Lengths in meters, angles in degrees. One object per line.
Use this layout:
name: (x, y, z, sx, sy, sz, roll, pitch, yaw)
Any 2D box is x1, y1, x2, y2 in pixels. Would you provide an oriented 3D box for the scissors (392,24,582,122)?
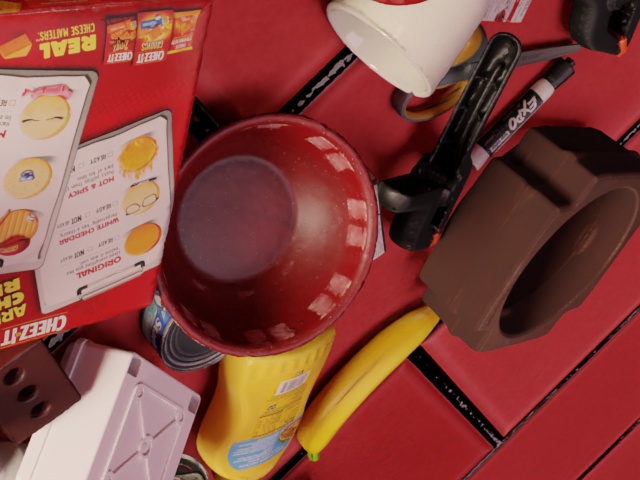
scissors: (0.137, -0.149, 0.812, 0.201, 0.016, 0.096, -27, 144, -25)

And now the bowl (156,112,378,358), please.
bowl: (-0.043, -0.007, 0.703, 0.161, 0.055, 0.162, -8, 108, -27)

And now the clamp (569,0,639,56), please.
clamp: (0.231, -0.208, 0.829, 0.120, 0.039, 0.171, -42, 153, 5)

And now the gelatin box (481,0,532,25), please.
gelatin box: (0.119, -0.188, 0.737, 0.089, 0.030, 0.073, -8, 131, -43)

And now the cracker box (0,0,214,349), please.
cracker box: (-0.158, -0.042, 0.558, 0.163, 0.072, 0.214, -15, 138, -36)

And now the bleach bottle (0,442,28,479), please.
bleach bottle: (-0.212, 0.221, 0.799, 0.102, 0.068, 0.250, -38, 144, -12)

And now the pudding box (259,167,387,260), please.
pudding box: (-0.005, 0.001, 0.802, 0.113, 0.039, 0.090, -32, 145, -16)

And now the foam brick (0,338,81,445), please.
foam brick: (-0.194, 0.080, 0.670, 0.053, 0.051, 0.078, -36, 146, -14)

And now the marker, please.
marker: (0.167, -0.107, 0.888, 0.121, 0.020, 0.020, -45, 147, 1)

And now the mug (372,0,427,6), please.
mug: (0.033, -0.185, 0.604, 0.117, 0.093, 0.081, -13, 152, 8)

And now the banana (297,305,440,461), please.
banana: (0.037, 0.131, 0.998, 0.198, 0.037, 0.069, -49, 166, 9)

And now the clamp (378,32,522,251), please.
clamp: (0.083, -0.041, 0.808, 0.164, 0.036, 0.210, -49, 165, -28)

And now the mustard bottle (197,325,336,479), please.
mustard bottle: (-0.054, 0.145, 0.888, 0.096, 0.058, 0.192, -18, 139, -42)

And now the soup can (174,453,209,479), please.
soup can: (-0.121, 0.234, 0.906, 0.068, 0.069, 0.102, -31, 145, -20)

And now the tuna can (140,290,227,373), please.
tuna can: (-0.087, 0.053, 0.774, 0.086, 0.034, 0.086, -29, 144, -24)
